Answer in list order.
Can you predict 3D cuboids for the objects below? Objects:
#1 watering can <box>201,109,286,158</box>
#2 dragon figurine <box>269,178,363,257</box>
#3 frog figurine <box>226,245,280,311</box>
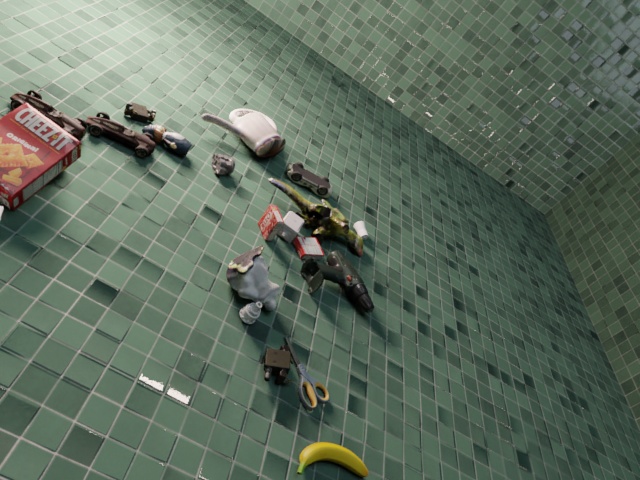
[{"bbox_3d":[-0.259,-0.394,1.883,0.226,0.102,0.351,48,33,12],"label":"watering can"},{"bbox_3d":[0.006,-0.092,1.821,0.411,0.121,0.244,45,15,4],"label":"dragon figurine"},{"bbox_3d":[-0.175,0.114,1.383,0.140,0.122,0.157,-84,154,-63],"label":"frog figurine"}]
